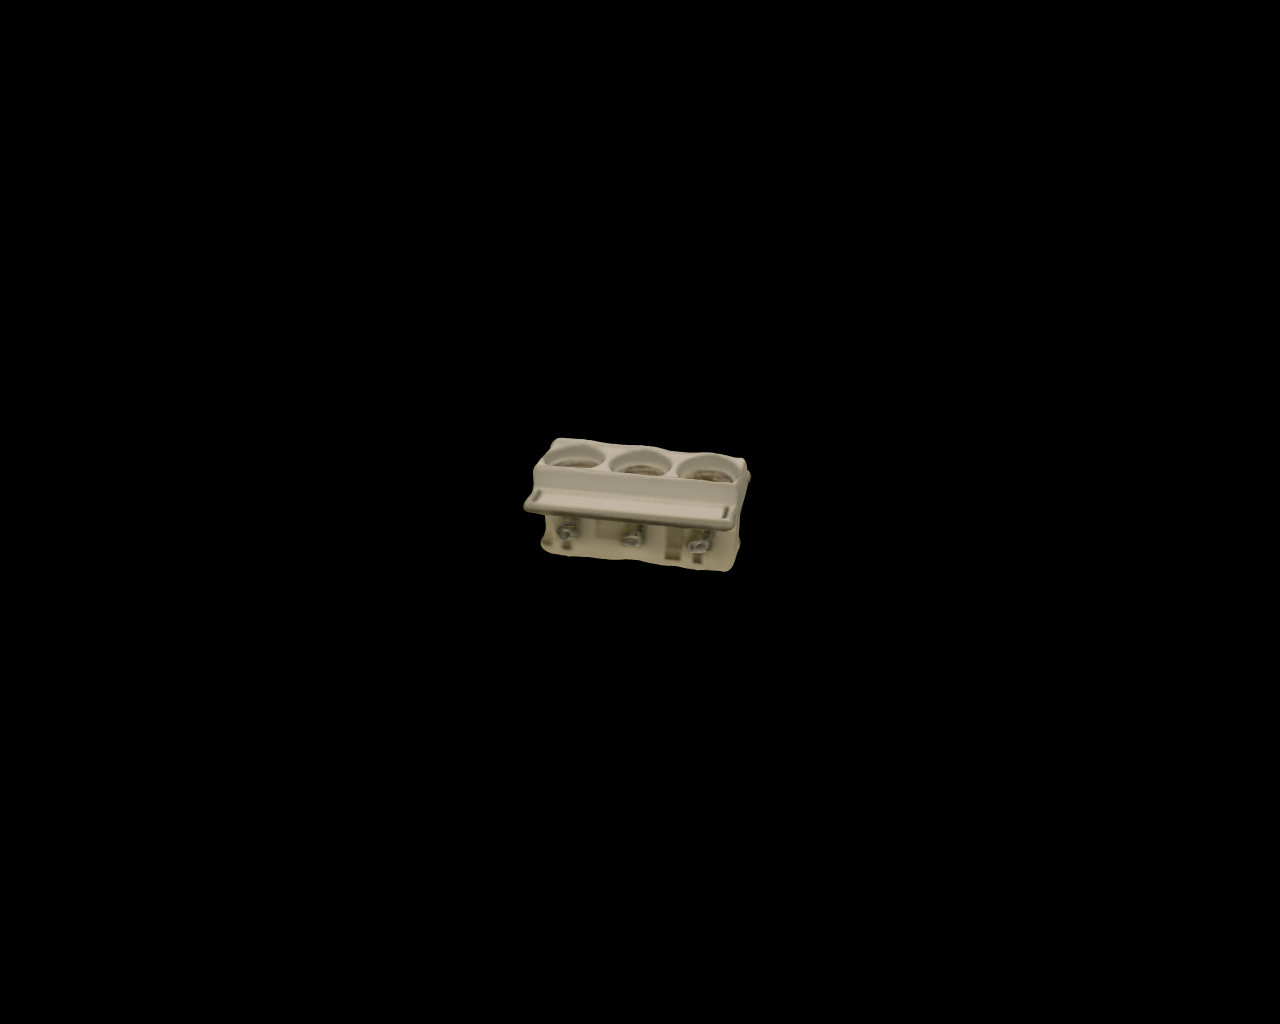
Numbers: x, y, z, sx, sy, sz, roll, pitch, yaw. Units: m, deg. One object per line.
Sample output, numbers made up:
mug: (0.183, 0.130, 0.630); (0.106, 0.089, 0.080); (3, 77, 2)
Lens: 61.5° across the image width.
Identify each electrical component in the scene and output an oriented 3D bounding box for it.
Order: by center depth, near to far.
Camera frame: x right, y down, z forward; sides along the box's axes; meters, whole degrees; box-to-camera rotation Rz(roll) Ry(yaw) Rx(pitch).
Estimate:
electrical component: (0.001, -0.003, 0.650); (0.121, 0.063, 0.079); (6, 28, 12)
